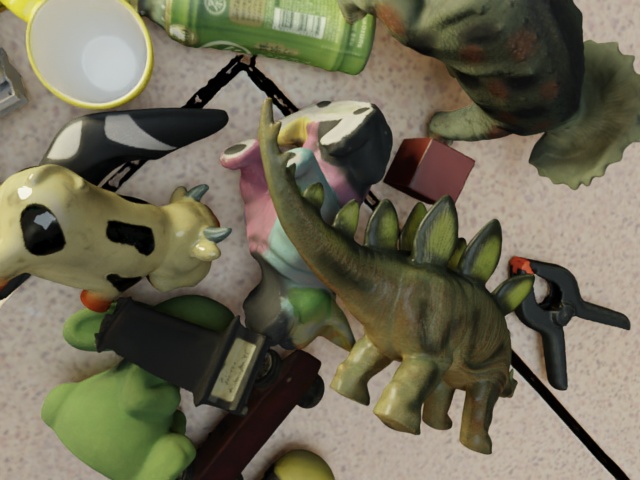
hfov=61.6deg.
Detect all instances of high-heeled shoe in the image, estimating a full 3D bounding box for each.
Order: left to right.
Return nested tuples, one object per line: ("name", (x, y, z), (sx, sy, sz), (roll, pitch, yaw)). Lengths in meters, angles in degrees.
("high-heeled shoe", (-0.195, -0.034, 0.473), (0.249, 0.086, 0.145), (-10, 104, -4))

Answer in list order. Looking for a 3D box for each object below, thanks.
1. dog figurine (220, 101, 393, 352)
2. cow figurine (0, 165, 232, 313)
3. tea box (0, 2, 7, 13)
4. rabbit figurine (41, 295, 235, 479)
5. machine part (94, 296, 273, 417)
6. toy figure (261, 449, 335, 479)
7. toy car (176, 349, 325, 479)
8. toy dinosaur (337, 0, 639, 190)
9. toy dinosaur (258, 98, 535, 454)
("dog figurine", (-0.001, -0.002, 0.507), (0.191, 0.109, 0.218), (-36, 127, -34))
("cow figurine", (-0.162, -0.004, 0.439), (0.127, 0.086, 0.194), (-40, 149, 14))
("tea box", (-0.342, -0.178, 0.403), (0.170, 0.098, 0.068), (-29, 105, -4))
("rabbit figurine", (-0.160, 0.118, 0.506), (0.159, 0.121, 0.170), (37, 79, -6))
("machine part", (-0.114, 0.091, 0.448), (0.139, 0.039, 0.084), (22, 79, -11))
("toy figure", (-0.059, 0.301, 0.568), (0.180, 0.082, 0.089), (-36, 108, -1))
("toy car", (-0.077, 0.191, 0.551), (0.089, 0.053, 0.202), (38, 90, -38))
("toy dinosaur", (0.148, -0.161, 0.435), (0.404, 0.192, 0.131), (28, 81, -47))
("toy dinosaur", (0.089, 0.065, 0.482), (0.470, 0.105, 0.198), (34, 75, -43))
